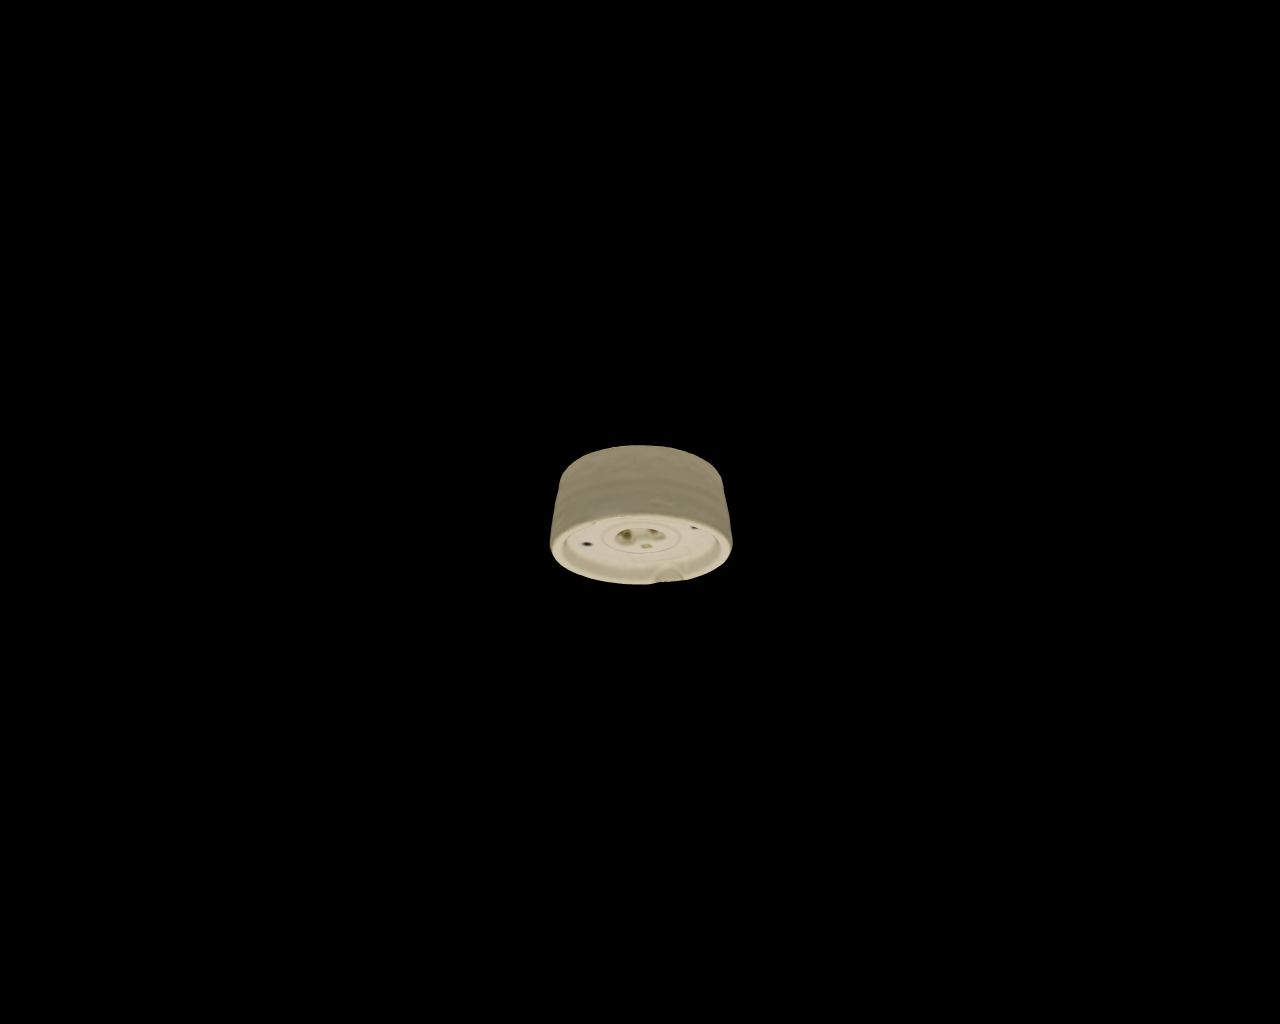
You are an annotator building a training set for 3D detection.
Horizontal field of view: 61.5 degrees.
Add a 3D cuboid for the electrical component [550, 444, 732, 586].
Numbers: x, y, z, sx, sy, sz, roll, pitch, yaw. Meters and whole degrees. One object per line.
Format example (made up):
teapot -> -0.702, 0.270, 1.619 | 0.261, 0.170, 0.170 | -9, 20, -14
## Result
electrical component -> 0.001, -0.003, 0.650 | 0.108, 0.060, 0.108 | 0, -25, 0
